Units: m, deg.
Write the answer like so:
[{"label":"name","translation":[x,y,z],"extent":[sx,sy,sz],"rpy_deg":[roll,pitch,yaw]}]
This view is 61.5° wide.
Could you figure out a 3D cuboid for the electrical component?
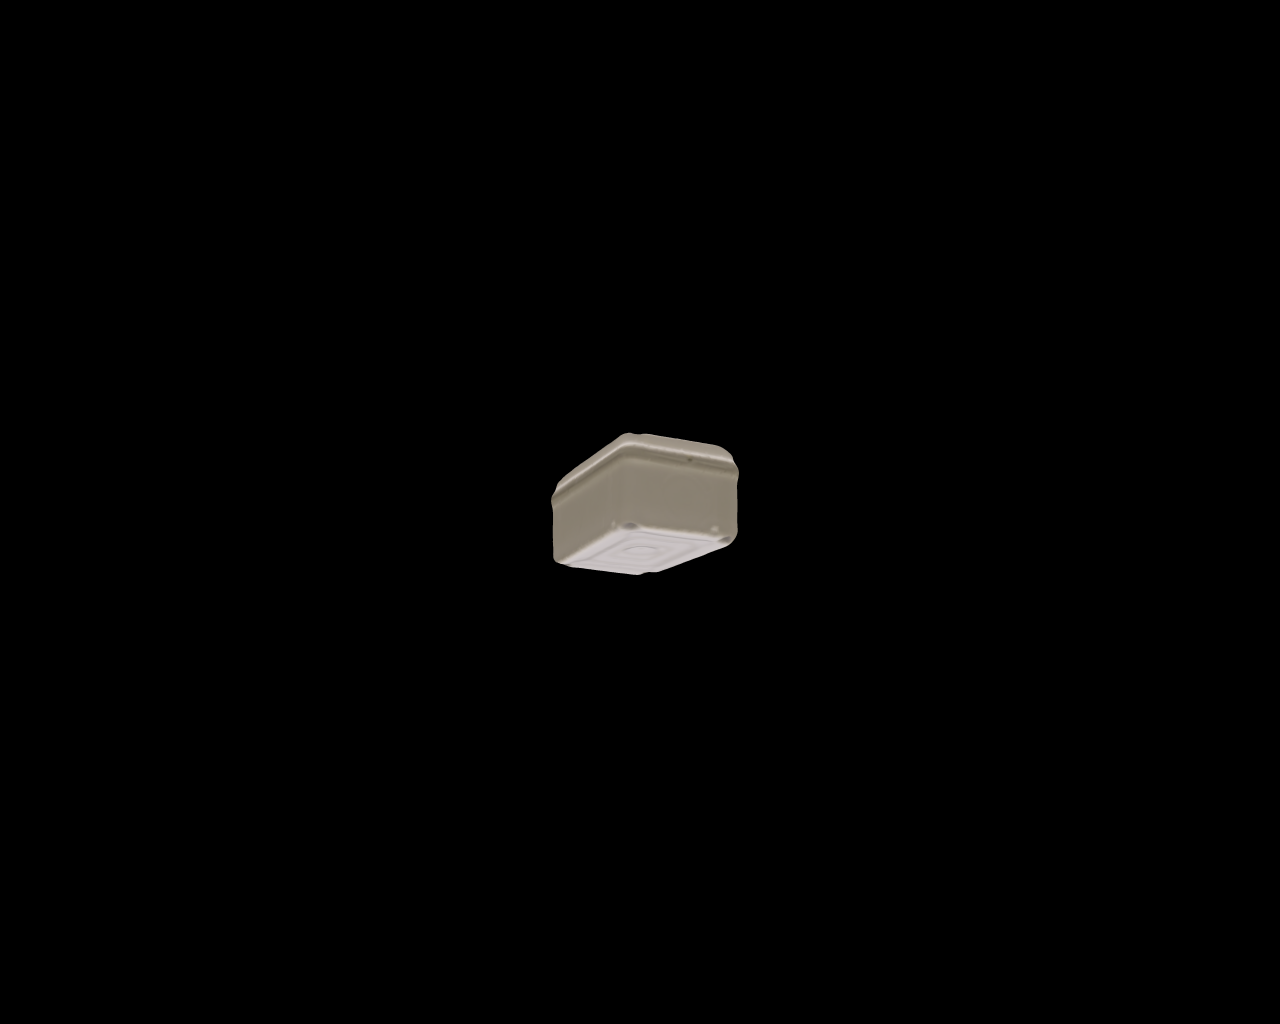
[{"label":"electrical component","translation":[0.001,-0.003,0.650],"extent":[0.078,0.057,0.113],"rpy_deg":[8,-18,-27]}]
